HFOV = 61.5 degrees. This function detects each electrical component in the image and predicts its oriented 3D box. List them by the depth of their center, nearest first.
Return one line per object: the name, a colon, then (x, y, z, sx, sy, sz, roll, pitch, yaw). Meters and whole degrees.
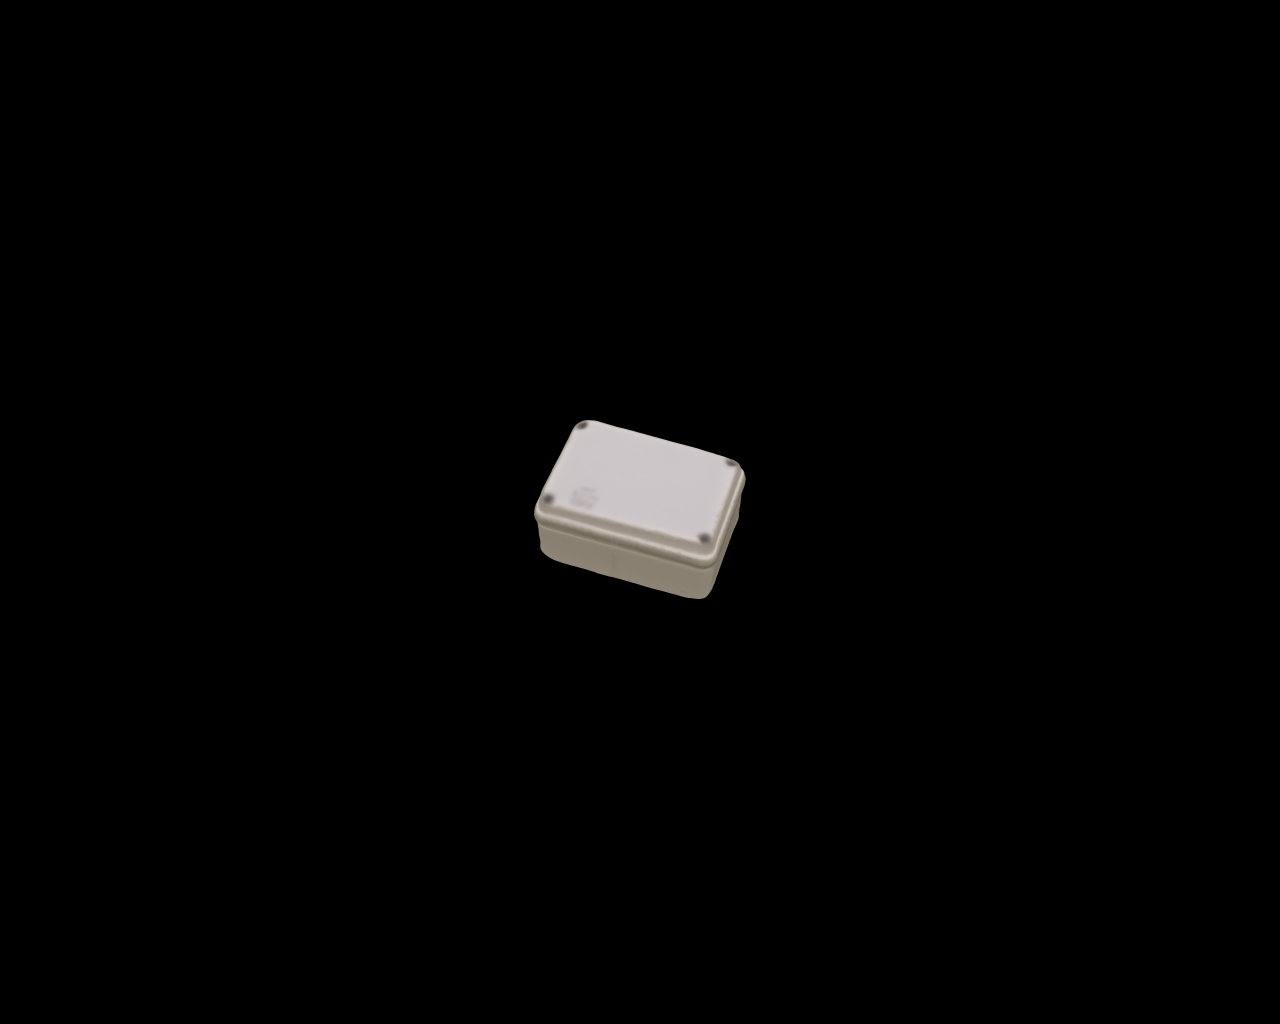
electrical component: (0.001, -0.003, 0.650, 0.113, 0.078, 0.057, 15, -35, 11)
